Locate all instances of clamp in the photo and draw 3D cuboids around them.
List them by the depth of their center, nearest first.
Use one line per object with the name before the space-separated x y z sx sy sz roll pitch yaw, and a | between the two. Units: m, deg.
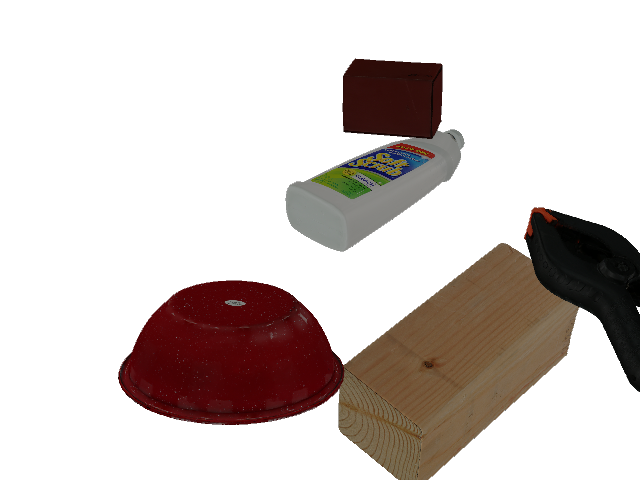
clamp | 0.214 0.032 0.736 0.120 0.039 0.172 -7 43 -30

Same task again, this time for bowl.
bowl | -0.062 0.069 0.756 0.162 0.055 0.162 2 18 -1

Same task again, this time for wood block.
wood block | 0.119 0.102 0.910 0.205 0.090 0.091 -34 53 -30

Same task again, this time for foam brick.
foam brick | 0.061 -0.120 0.898 0.078 0.051 0.053 6 26 14

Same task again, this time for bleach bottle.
bleach bottle | 0.080 -0.077 1.291 0.103 0.068 0.250 28 45 34
